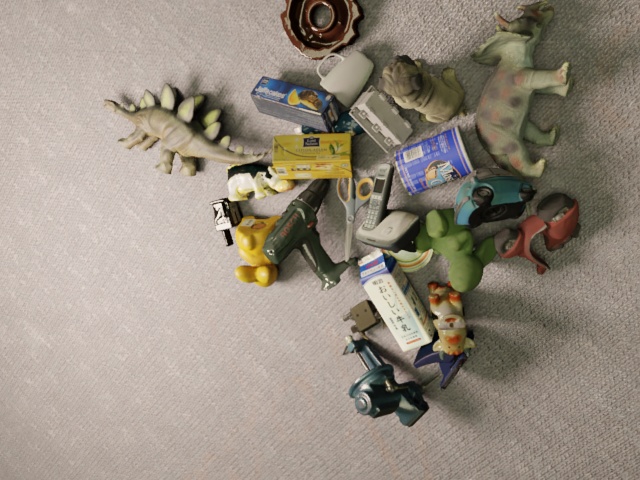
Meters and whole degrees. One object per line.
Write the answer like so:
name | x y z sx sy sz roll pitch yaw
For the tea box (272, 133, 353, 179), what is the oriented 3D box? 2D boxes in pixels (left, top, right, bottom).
tea box | -0.013 -0.182 1.178 0.170 0.098 0.068 -1 74 5

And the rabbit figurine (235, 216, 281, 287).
rabbit figurine | -0.136 0.044 1.284 0.122 0.162 0.173 -1 121 6

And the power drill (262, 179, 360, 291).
power drill | -0.003 -0.004 1.225 0.232 0.086 0.207 -46 106 -17

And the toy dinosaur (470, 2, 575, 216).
toy dinosaur | 0.374 -0.250 1.053 0.192 0.131 0.404 22 120 29

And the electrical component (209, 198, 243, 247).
electrical component | -0.224 -0.046 1.317 0.048 0.075 0.119 -13 94 22

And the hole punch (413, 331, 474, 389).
hole punch | 0.278 0.248 1.198 0.092 0.142 0.115 35 123 12

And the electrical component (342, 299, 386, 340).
electrical component | 0.112 0.189 1.283 0.102 0.045 0.078 -41 60 20

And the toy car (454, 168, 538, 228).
toy car | 0.336 -0.094 1.061 0.162 0.109 0.103 -11 62 -4

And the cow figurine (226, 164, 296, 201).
cow figurine | -0.141 -0.146 1.272 0.167 0.068 0.098 -8 94 19

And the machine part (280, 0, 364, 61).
machine part | 0.006 -0.476 1.147 0.180 0.056 0.179 5 106 17

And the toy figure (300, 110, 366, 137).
toy figure | 0.036 -0.249 1.183 0.155 0.064 0.057 -8 123 12

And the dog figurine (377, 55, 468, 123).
dog figurine | 0.209 -0.287 1.053 0.172 0.190 0.121 18 108 12

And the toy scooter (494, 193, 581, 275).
toy scooter | 0.460 -0.002 1.102 0.184 0.075 0.135 -36 109 13

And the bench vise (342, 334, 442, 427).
bench vise | 0.142 0.315 1.250 0.241 0.223 0.128 54 135 34

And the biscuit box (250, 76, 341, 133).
biscuit box | -0.056 -0.297 1.171 0.203 0.062 0.059 23 71 28

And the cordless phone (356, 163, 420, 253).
cordless phone | 0.155 -0.070 1.142 0.147 0.089 0.184 17 99 59

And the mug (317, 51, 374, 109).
mug | 0.055 -0.356 1.146 0.109 0.081 0.107 40 101 -12

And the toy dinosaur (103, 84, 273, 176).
toy dinosaur | -0.329 -0.253 1.280 0.472 0.105 0.198 28 109 14

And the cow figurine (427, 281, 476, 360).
cow figurine | 0.273 0.169 1.141 0.086 0.195 0.127 -11 101 11

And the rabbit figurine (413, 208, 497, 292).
rabbit figurine | 0.290 0.030 1.129 0.121 0.159 0.170 -47 53 52
